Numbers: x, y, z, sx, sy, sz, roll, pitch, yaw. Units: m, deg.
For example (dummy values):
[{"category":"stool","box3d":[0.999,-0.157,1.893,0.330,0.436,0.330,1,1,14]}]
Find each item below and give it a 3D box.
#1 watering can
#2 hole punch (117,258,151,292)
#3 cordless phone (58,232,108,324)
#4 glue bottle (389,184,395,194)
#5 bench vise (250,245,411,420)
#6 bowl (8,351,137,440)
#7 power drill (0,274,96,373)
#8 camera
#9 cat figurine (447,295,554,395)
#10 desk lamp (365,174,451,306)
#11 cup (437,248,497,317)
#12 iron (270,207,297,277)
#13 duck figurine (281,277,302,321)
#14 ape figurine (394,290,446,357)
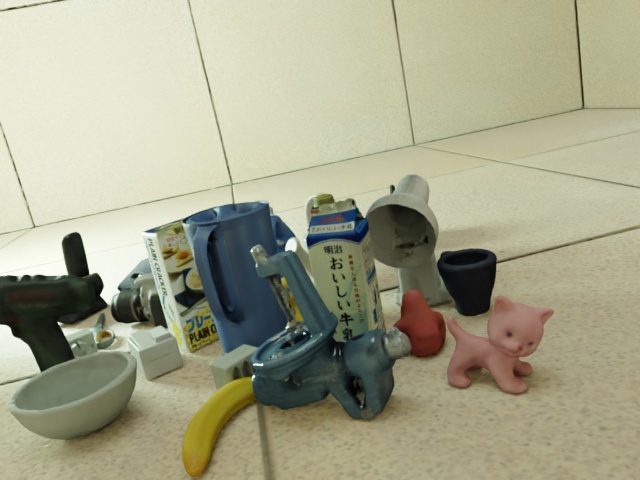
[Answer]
[{"category":"watering can","box3d":[0.012,0.004,1.121,0.100,0.194,0.173,-3,17,28]},{"category":"hole punch","box3d":[-0.396,0.096,1.287,0.108,0.091,0.101,2,20,42]},{"category":"cordless phone","box3d":[-0.562,0.084,1.270,0.094,0.185,0.148,-5,16,23]},{"category":"glue bottle","box3d":[0.161,-0.029,1.177,0.037,0.173,0.078,-8,15,12]},{"category":"bench vise","box3d":[0.001,0.103,0.703,0.207,0.220,0.121,-10,15,6]},{"category":"bowl","box3d":[-0.327,0.223,0.787,0.167,0.075,0.167,-11,15,3]},{"category":"power drill","box3d":[-0.462,0.149,0.900,0.230,0.208,0.075,-15,15,-12]},{"category":"camera","box3d":[-0.344,0.114,1.162,0.136,0.101,0.143,-9,15,8]},{"category":"cat figurine","box3d":[0.214,0.117,0.691,0.127,0.118,0.067,-3,17,30]},{"category":"desk lamp","box3d":[0.156,0.005,0.970,0.117,0.214,0.204,-5,16,22]},{"category":"cup","box3d":[0.230,0.068,0.912,0.092,0.095,0.117,-16,15,-17]},{"category":"iron","box3d":[-0.102,0.016,1.269,0.118,0.141,0.258,-11,14,1]},{"category":"duck figurine","box3d":[-0.049,0.104,1.004,0.077,0.086,0.105,-3,17,28]},{"category":"ape figurine","box3d":[0.139,0.113,0.813,0.077,0.092,0.076,-10,15,3]}]
